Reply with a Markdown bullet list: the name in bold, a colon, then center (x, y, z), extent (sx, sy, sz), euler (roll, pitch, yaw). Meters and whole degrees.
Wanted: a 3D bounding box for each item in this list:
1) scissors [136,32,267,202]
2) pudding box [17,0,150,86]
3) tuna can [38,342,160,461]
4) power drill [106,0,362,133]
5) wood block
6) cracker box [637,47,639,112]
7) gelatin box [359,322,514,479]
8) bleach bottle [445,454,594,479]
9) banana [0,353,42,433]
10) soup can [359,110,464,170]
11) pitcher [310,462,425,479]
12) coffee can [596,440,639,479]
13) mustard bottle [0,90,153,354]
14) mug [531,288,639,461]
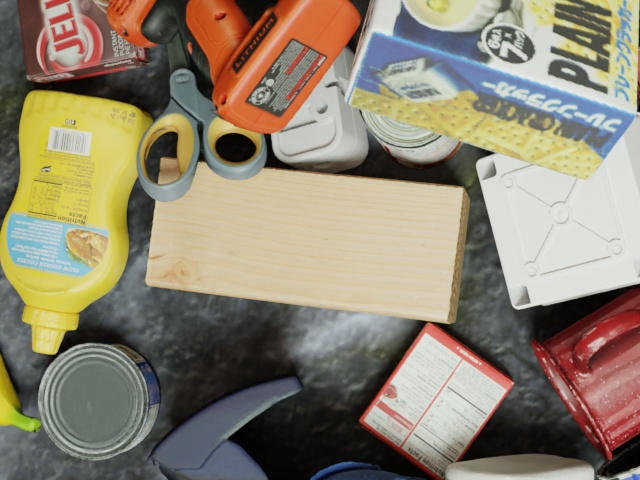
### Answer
- **scissors**: center (-0.078, -0.104, 0.751), extent (0.096, 0.016, 0.201), euler (2, 50, 5)
- **pudding box**: center (-0.183, -0.181, 0.814), extent (0.090, 0.039, 0.113), euler (-9, 84, 11)
- **tuna can**: center (-0.163, 0.119, 0.794), extent (0.086, 0.033, 0.086), euler (-1, 86, 10)
- **power drill**: center (-0.052, -0.174, 0.702), extent (0.185, 0.057, 0.188), euler (-53, 49, 19)
- **wood block**: center (-0.005, 0.001, 0.744), extent (0.206, 0.090, 0.091), euler (6, 87, 11)
- **cracker box**: center (0.331, -0.085, 0.698), extent (0.214, 0.072, 0.164), euler (-22, 82, 9)
- **gelatin box**: center (0.082, 0.114, 0.751), extent (0.073, 0.030, 0.089), euler (35, 90, 11)
- **bleach bottle**: center (0.133, 0.272, 0.700), extent (0.068, 0.102, 0.251), euler (-3, 86, 55)
- **banana**: center (-0.257, 0.058, 0.811), extent (0.070, 0.037, 0.198), euler (-21, 79, 18)
- **soup can**: center (0.065, -0.088, 0.730), extent (0.068, 0.102, 0.068), euler (-1, 86, 10)
- **pitcher**: center (0.014, 0.275, 0.662), extent (0.145, 0.148, 0.243), euler (38, 121, 35)
- **coffee can**: center (0.256, 0.189, 0.677), extent (0.103, 0.102, 0.140), euler (-29, 82, 7)
- **mustard bottle**: center (-0.187, -0.011, 0.794), extent (0.096, 0.058, 0.191), euler (10, 88, 10)
- **mug**: center (0.194, 0.079, 0.693), extent (0.081, 0.117, 0.093), euler (-32, 52, 2)
